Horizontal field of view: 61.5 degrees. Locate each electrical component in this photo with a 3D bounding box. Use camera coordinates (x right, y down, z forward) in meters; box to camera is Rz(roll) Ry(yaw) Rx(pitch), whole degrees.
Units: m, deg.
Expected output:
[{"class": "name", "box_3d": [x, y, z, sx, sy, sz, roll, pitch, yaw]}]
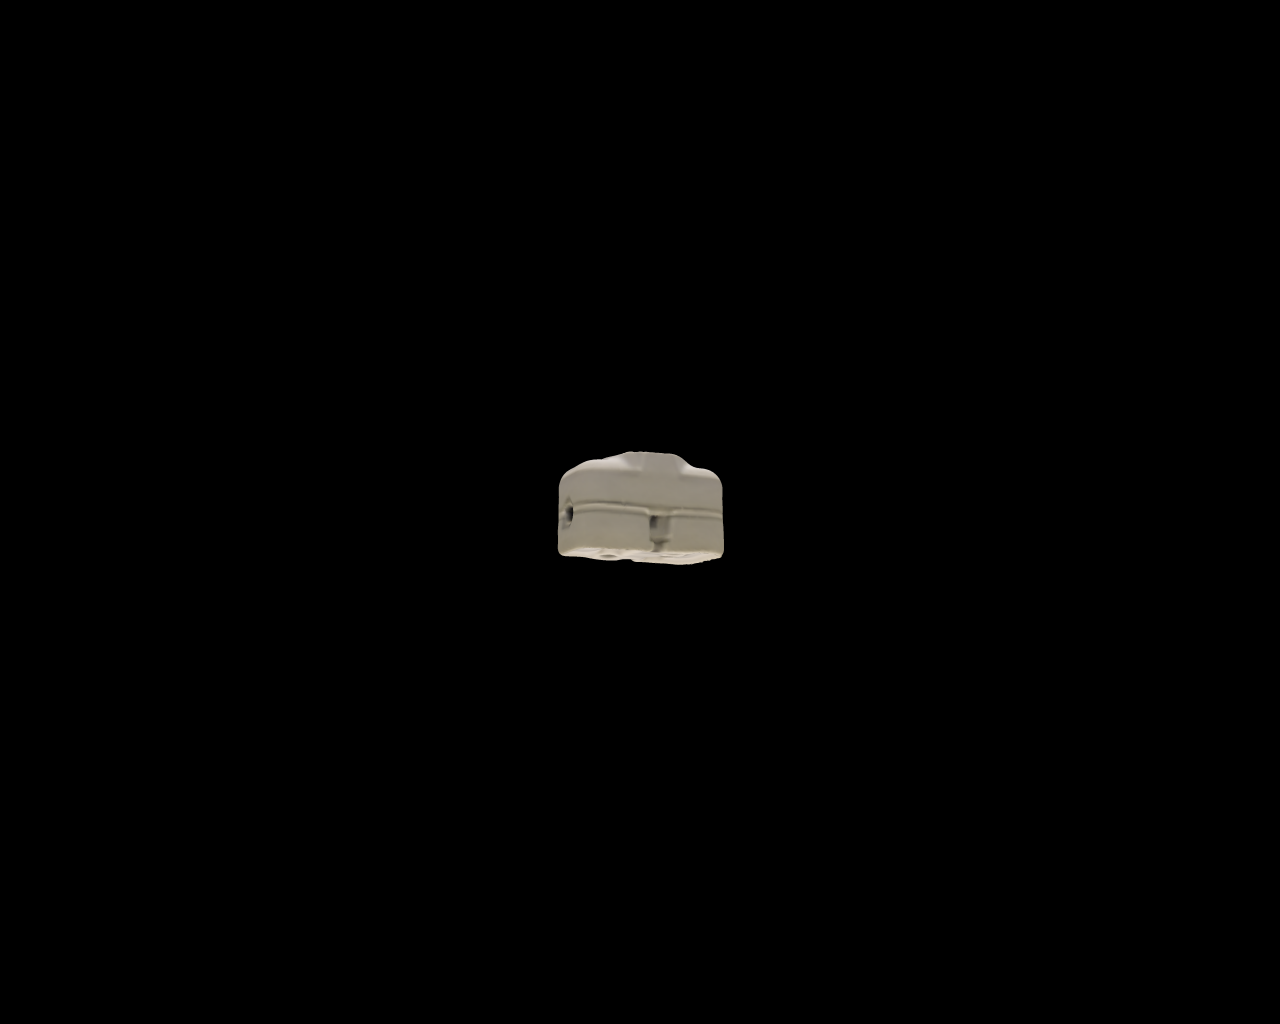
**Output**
[{"class": "electrical component", "box_3d": [0.001, -0.003, 0.650, 0.095, 0.059, 0.053, 5, -11, -24]}]
